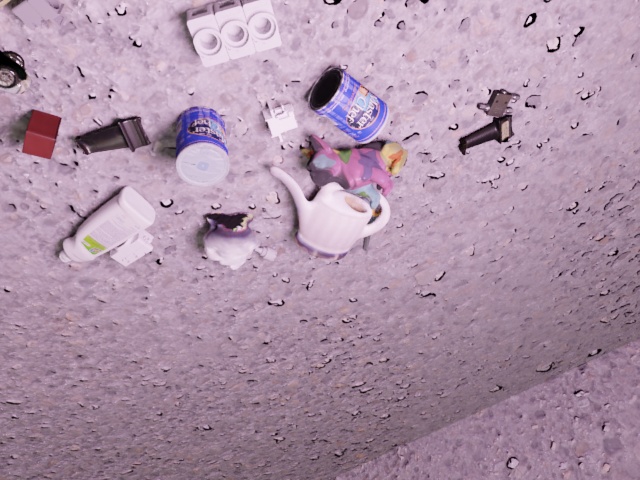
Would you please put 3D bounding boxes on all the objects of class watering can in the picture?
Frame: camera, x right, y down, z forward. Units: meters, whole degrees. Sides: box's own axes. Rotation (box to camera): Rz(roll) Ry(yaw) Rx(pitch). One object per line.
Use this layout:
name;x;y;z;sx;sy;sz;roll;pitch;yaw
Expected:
watering can;0.004;-0.063;1.257;0.346;0.106;0.220;14;125;-25

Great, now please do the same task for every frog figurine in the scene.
frog figurine;-0.216;0.020;1.264;0.138;0.124;0.156;-15;127;-29
